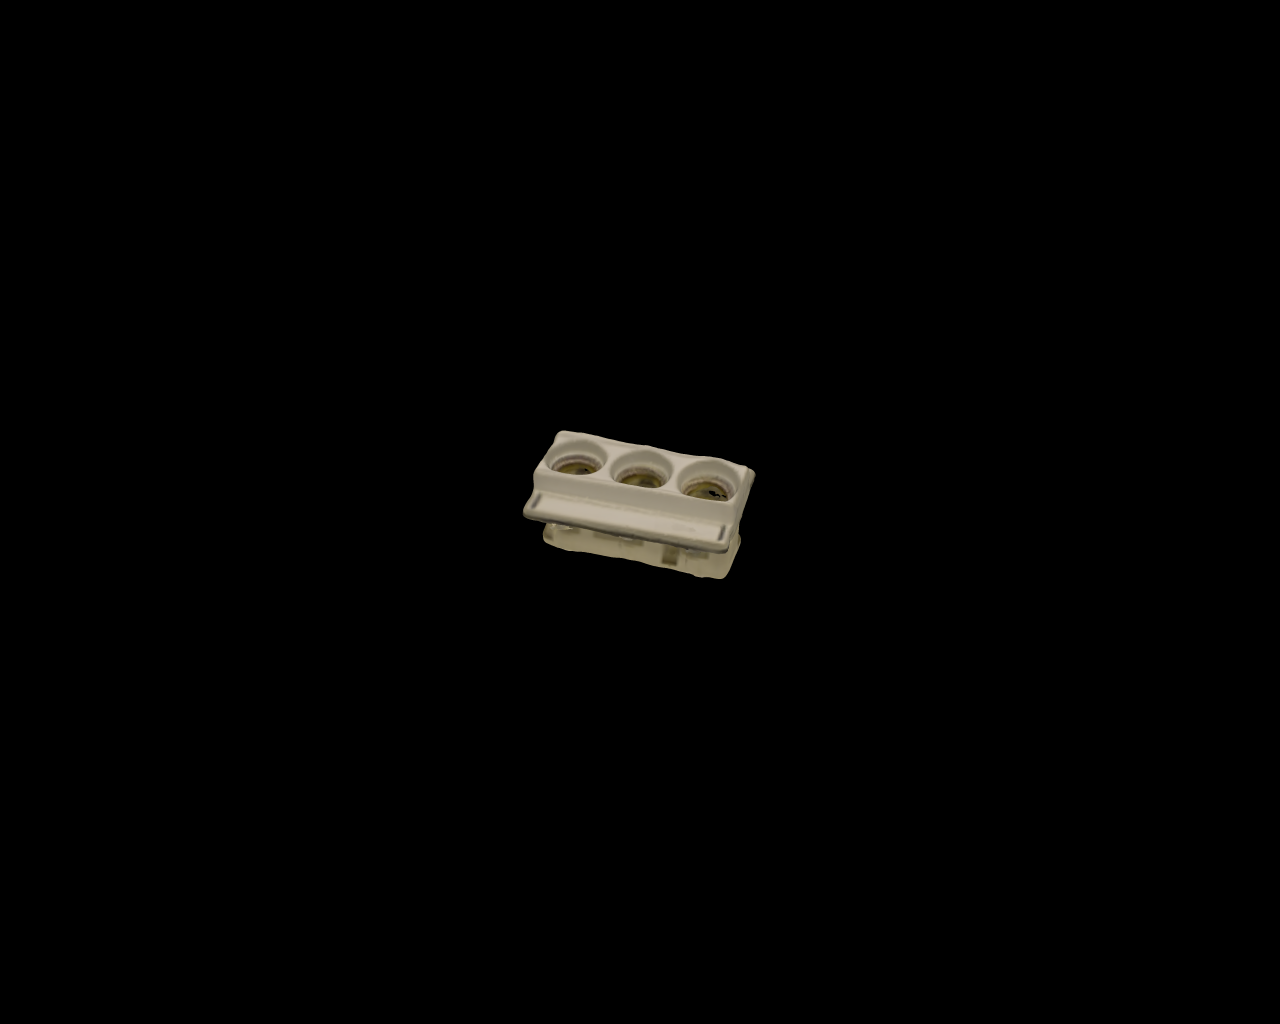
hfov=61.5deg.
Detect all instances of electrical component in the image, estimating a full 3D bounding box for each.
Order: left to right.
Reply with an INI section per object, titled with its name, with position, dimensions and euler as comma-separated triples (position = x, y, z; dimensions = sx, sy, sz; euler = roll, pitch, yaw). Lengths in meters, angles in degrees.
[electrical component]
position = 0.001, -0.003, 0.650
dimensions = 0.121, 0.063, 0.079
euler = 11, 40, 13
